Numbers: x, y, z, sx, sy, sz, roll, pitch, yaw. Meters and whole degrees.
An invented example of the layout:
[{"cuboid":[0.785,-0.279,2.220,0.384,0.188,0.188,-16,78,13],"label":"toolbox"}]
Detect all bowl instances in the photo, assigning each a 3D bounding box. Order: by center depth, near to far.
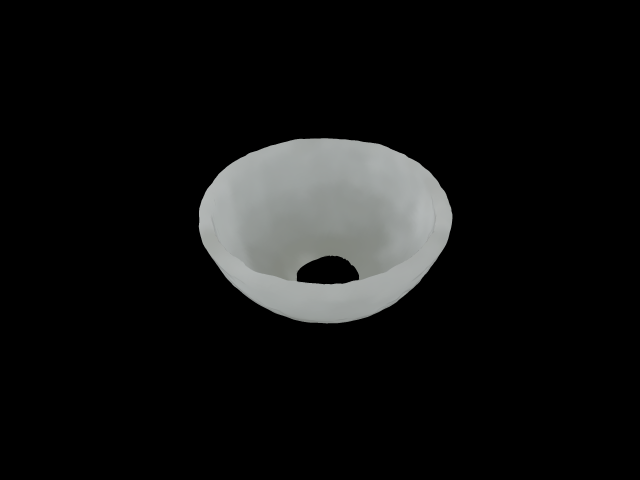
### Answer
[{"cuboid":[0.004,0.001,0.400,0.167,0.075,0.167,0,42,0],"label":"bowl"}]
